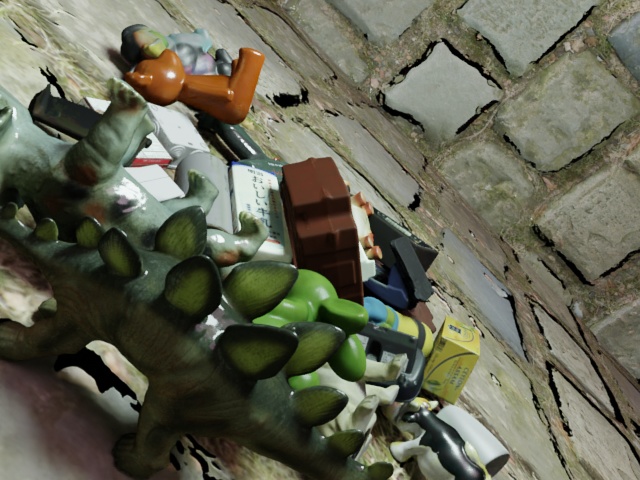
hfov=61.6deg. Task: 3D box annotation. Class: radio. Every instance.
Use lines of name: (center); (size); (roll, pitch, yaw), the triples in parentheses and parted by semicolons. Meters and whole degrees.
radio: (0.125, -0.011, 1.098); (0.230, 0.073, 0.131); (41, 15, 33)

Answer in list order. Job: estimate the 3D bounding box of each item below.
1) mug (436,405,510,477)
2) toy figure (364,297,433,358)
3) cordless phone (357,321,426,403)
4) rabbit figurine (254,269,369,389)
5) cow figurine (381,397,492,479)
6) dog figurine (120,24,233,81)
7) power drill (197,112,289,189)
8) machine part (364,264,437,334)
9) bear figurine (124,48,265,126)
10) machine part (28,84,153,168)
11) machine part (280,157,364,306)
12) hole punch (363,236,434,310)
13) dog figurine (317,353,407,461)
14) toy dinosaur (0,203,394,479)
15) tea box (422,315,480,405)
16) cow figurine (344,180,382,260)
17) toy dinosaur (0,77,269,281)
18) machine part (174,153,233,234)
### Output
mug: (0.227, 0.305, 0.817); (0.109, 0.080, 0.107); (16, 26, -46)
toy figure: (0.105, 0.144, 0.855); (0.180, 0.089, 0.082); (38, 29, -27)
cordless phone: (0.079, 0.176, 0.781); (0.147, 0.088, 0.184); (16, -13, 14)
rabbit figurine: (-0.026, 0.084, 0.561); (0.159, 0.121, 0.170); (12, 32, 22)
cow figurine: (0.149, 0.268, 0.716); (0.068, 0.098, 0.167); (8, 43, -48)
dog figurine: (-0.250, -0.301, 0.958); (0.191, 0.108, 0.219); (48, 26, -4)
power drill: (-0.120, -0.162, 1.000); (0.207, 0.086, 0.232); (57, 25, 4)
machine part: (0.144, 0.121, 1.011); (0.179, 0.056, 0.179); (39, 22, -19)
bear figurine: (-0.204, -0.261, 0.863); (0.196, 0.132, 0.120); (16, -2, -16)
machine part: (-0.281, -0.132, 0.644); (0.139, 0.039, 0.084); (28, 47, -7)
machine part: (-0.002, -0.002, 0.779); (0.202, 0.087, 0.200); (-105, -173, -57)
hole punch: (0.127, 0.065, 0.904); (0.116, 0.092, 0.142); (61, 17, 7)
dog figurine: (-0.017, 0.165, 0.632); (0.191, 0.121, 0.172); (25, 40, 20)
toy dinosaur: (-0.089, 0.102, 0.434); (0.471, 0.198, 0.105); (40, 26, -12)
tea box: (0.223, 0.199, 0.919); (0.068, 0.098, 0.169); (27, 12, 13)
cow figurine: (0.036, -0.041, 1.025); (0.085, 0.127, 0.195); (47, 29, -58)
toy dinosaur: (-0.188, -0.014, 0.530); (0.404, 0.192, 0.131); (48, -8, -29)
machine part: (-0.156, -0.043, 0.715); (0.079, 0.079, 0.243); (32, 26, -32)
